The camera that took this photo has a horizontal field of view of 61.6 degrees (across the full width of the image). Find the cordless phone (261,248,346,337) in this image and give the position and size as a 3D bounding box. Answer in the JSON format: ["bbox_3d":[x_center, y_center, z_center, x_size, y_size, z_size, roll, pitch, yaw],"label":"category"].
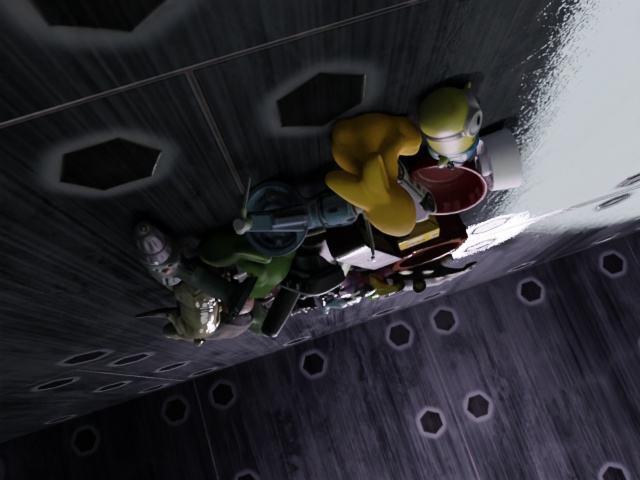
[{"bbox_3d":[-0.046,0.113,1.059,0.088,0.184,0.147,35,166,-37],"label":"cordless phone"}]

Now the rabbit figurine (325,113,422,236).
[{"bbox_3d":[0.086,-0.089,0.756,0.122,0.173,0.162,-22,168,26],"label":"rabbit figurine"}]

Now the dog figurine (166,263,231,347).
[{"bbox_3d":[-0.237,0.135,1.105,0.121,0.172,0.191,-21,-176,-30],"label":"dog figurine"}]

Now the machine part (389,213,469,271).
[{"bbox_3d":[0.276,0.004,1.432,0.201,0.087,0.201,-17,163,-7],"label":"machine part"}]

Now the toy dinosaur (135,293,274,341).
[{"bbox_3d":[-0.244,0.192,1.317,0.192,0.131,0.404,-7,176,22],"label":"toy dinosaur"}]

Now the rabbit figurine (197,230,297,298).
[{"bbox_3d":[-0.140,0.031,1.008,0.170,0.121,0.159,15,153,-38],"label":"rabbit figurine"}]

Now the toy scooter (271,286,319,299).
[{"bbox_3d":[-0.063,0.103,1.242,0.184,0.135,0.075,-7,-165,13],"label":"toy scooter"}]

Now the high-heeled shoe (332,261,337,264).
[{"bbox_3d":[-0.036,0.045,1.296,0.145,0.086,0.248,15,139,-11],"label":"high-heeled shoe"}]

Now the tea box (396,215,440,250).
[{"bbox_3d":[0.182,-0.016,1.226,0.170,0.068,0.098,-20,167,6],"label":"tea box"}]

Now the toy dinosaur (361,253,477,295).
[{"bbox_3d":[0.239,0.104,1.625,0.472,0.105,0.198,-10,-178,33],"label":"toy dinosaur"}]

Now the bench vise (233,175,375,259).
[{"bbox_3d":[-0.041,-0.034,0.830,0.224,0.128,0.240,4,-173,24],"label":"bench vise"}]

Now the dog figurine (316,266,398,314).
[{"bbox_3d":[0.099,0.116,1.480,0.219,0.108,0.191,-13,144,6],"label":"dog figurine"}]

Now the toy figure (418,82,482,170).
[{"bbox_3d":[0.193,-0.161,0.803,0.089,0.082,0.180,-22,166,5],"label":"toy figure"}]

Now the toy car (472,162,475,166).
[{"bbox_3d":[0.258,-0.110,1.098,0.202,0.053,0.089,-14,160,-10],"label":"toy car"}]

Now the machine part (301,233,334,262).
[{"bbox_3d":[-0.002,-0.003,1.105,0.079,0.079,0.243,-20,165,5],"label":"machine part"}]

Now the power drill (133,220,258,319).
[{"bbox_3d":[-0.213,0.055,0.908,0.207,0.086,0.232,22,160,-7],"label":"power drill"}]

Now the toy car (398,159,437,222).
[{"bbox_3d":[0.133,-0.086,0.931,0.073,0.056,0.201,-22,143,30],"label":"toy car"}]

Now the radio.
[{"bbox_3d":[0.079,-0.019,1.047,0.073,0.131,0.229,-25,162,20],"label":"radio"}]

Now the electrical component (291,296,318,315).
[{"bbox_3d":[-0.072,0.142,1.447,0.058,0.115,0.134,-28,163,23],"label":"electrical component"}]
